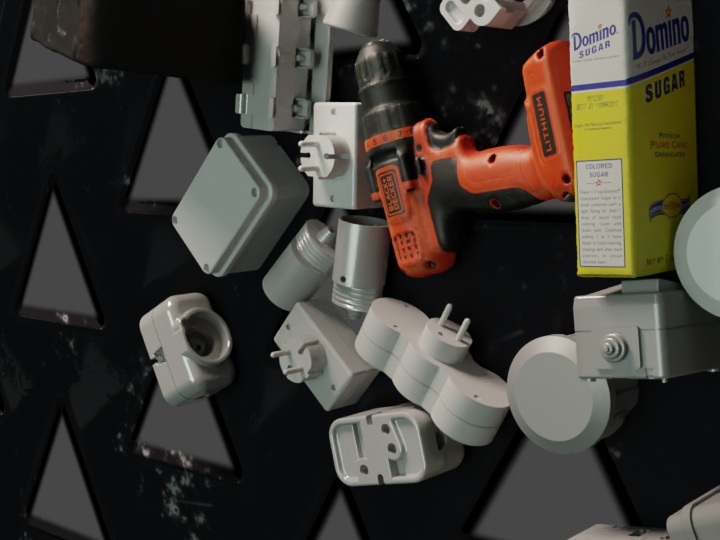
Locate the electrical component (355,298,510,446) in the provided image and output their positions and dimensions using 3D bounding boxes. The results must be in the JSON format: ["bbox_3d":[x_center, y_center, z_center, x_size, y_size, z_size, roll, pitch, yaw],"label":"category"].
[{"bbox_3d":[0.061,0.061,0.809,0.138,0.052,0.073,40,120,32],"label":"electrical component"}]

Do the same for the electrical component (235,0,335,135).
[{"bbox_3d":[-0.062,-0.175,0.883,0.079,0.063,0.121,14,105,41],"label":"electrical component"}]

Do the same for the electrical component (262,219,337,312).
[{"bbox_3d":[-0.044,-0.007,0.902,0.081,0.043,0.043,-51,63,34],"label":"electrical component"}]

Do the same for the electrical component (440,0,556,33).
[{"bbox_3d":[0.100,-0.198,0.737,0.078,0.057,0.058,-49,63,35],"label":"electrical component"}]

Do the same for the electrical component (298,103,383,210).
[{"bbox_3d":[-0.021,-0.090,0.849,0.047,0.076,0.083,8,101,42],"label":"electrical component"}]

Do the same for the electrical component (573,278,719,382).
[{"bbox_3d":[0.177,0.036,0.670,0.062,0.096,0.061,-5,88,43],"label":"electrical component"}]

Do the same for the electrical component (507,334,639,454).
[{"bbox_3d":[0.146,0.082,0.736,0.080,0.051,0.080,7,100,42],"label":"electrical component"}]

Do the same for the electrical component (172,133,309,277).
[{"bbox_3d":[-0.107,-0.057,0.944,0.078,0.057,0.113,54,127,24],"label":"electrical component"}]

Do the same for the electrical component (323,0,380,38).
[{"bbox_3d":[0.000,-0.218,0.837,0.044,0.044,0.065,27,108,37],"label":"electrical component"}]

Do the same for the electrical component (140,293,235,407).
[{"bbox_3d":[-0.160,0.073,1.011,0.059,0.054,0.095,-32,74,40],"label":"electrical component"}]

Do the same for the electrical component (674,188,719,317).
[{"bbox_3d":[0.233,-0.012,0.640,0.080,0.051,0.080,5,98,38],"label":"electrical component"}]

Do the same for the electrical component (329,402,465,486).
[{"bbox_3d":[0.031,0.134,0.841,0.095,0.059,0.053,-14,86,43],"label":"electrical component"}]

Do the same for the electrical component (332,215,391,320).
[{"bbox_3d":[0.000,0.000,0.863,0.043,0.043,0.081,18,107,40],"label":"electrical component"}]

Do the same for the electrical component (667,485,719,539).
[{"bbox_3d":[0.235,0.160,0.622,0.057,0.113,0.078,-26,78,39],"label":"electrical component"}]

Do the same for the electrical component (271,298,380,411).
[{"bbox_3d":[-0.041,0.072,0.887,0.083,0.076,0.047,51,126,25],"label":"electrical component"}]

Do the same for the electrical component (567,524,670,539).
[{"bbox_3d":[0.182,0.202,0.714,0.089,0.056,0.050,-8,90,43],"label":"electrical component"}]
